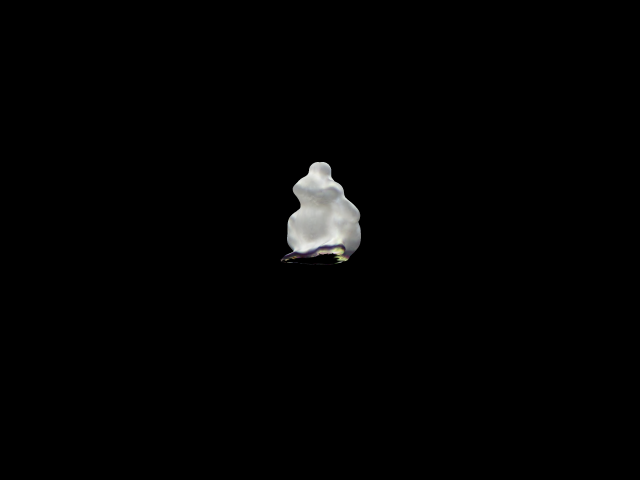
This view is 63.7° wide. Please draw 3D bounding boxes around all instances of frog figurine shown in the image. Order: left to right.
[{"bbox_3d":[0.003,-0.043,0.850,0.122,0.162,0.136,13,-21,-36],"label":"frog figurine"}]
